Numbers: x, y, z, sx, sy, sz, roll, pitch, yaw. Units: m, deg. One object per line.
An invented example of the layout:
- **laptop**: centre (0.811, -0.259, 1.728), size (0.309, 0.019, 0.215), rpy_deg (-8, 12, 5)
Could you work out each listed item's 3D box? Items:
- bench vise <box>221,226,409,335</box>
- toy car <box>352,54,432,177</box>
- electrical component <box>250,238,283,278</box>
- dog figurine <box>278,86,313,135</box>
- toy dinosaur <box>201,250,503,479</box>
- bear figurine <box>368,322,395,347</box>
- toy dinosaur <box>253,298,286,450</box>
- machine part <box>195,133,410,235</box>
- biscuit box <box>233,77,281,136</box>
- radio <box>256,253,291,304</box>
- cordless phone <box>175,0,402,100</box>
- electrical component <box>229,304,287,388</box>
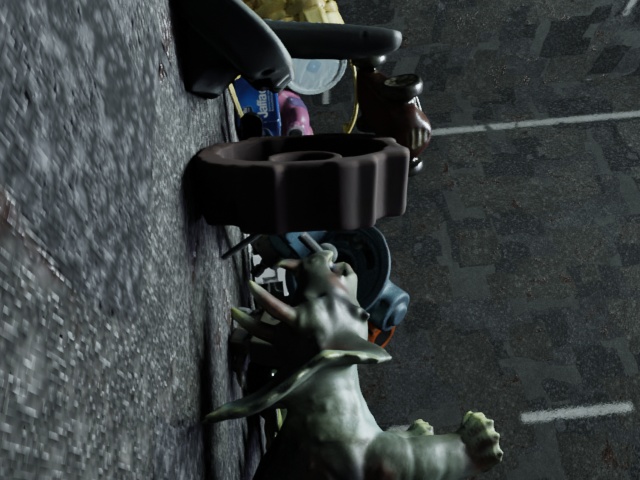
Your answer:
- **bench vise**: centre (-0.009, 0.006, 0.593), size (0.224, 0.129, 0.240), rpy_deg (48, 2, 31)
- **toy car**: centre (0.070, -0.136, 0.549), size (0.202, 0.053, 0.089), rpy_deg (-103, -178, -61)
- **electrical component**: centre (-0.068, 0.005, 0.735), size (0.063, 0.094, 0.021), rpy_deg (47, 7, 23)
- **dog figurine**: centre (-0.066, -0.208, 0.900), size (0.191, 0.108, 0.219), rpy_deg (46, 25, -50)
- **toy dinosaur**: centre (-0.002, 0.210, 0.371), size (0.131, 0.192, 0.404), rpy_deg (-175, -85, -73)
- **bear figurine**: centre (0.027, 0.100, 0.877), size (0.196, 0.132, 0.120), rpy_deg (40, -70, 36)
- **toy dinosaur**: centre (-0.035, 0.174, 0.656), size (0.472, 0.105, 0.198), rpy_deg (-110, -175, -75)
- **machine part**: centre (-0.014, -0.049, 0.435), size (0.179, 0.179, 0.056), rpy_deg (-101, -171, -73)
- **biscuit box**: centre (-0.094, -0.241, 0.781), size (0.059, 0.063, 0.202), rpy_deg (88, -4, -73)
- **radio**: centre (-0.064, 0.048, 0.914), size (0.131, 0.073, 0.229), rpy_deg (-97, -178, -51)
- **cordless phone**: centre (-0.016, -0.167, 0.451), size (0.147, 0.184, 0.088), rpy_deg (-106, -165, -79)
- **electrical component**: centre (-0.038, 0.099, 0.504), size (0.078, 0.102, 0.045), rpy_deg (-79, 170, -61)
